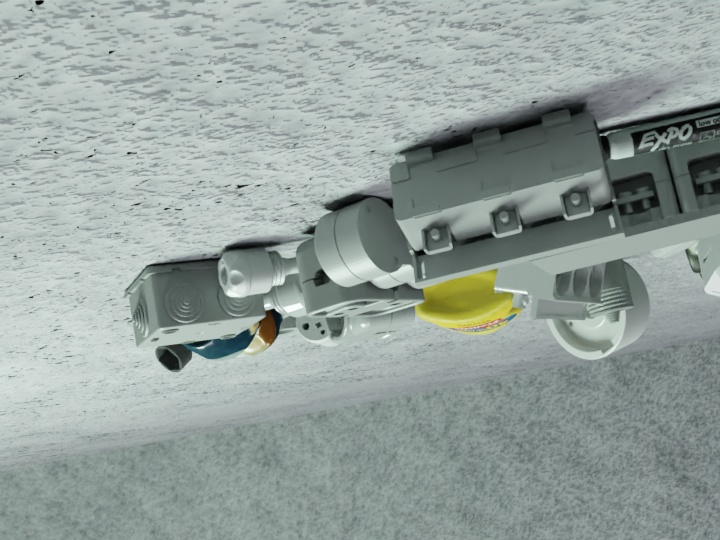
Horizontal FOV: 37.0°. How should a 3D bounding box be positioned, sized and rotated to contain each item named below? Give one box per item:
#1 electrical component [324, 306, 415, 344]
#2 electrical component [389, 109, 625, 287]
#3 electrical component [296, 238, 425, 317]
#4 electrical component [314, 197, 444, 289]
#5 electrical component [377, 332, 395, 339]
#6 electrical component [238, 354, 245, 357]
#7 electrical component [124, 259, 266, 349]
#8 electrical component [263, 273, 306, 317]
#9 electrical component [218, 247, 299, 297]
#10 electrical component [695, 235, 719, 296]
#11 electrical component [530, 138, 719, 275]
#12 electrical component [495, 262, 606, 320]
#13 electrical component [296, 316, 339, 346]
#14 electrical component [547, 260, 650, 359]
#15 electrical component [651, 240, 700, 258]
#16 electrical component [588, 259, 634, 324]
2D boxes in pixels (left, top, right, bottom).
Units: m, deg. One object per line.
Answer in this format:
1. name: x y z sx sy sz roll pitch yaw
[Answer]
1. electrical component: 0.003 0.034 0.991 0.059 0.053 0.095 -7 169 -23
2. electrical component: 0.083 -0.045 0.622 0.121 0.078 0.063 -14 147 14
3. electrical component: 0.000 0.000 0.790 0.054 0.059 0.095 -19 167 35
4. electrical component: 0.039 -0.021 0.738 0.074 0.052 0.138 -18 168 35
5. electrical component: 0.009 0.042 1.074 0.048 0.048 0.062 -18 161 31
6. electrical component: -0.129 0.069 1.094 0.035 0.035 0.061 -13 168 7
7. electrical component: -0.127 0.027 0.827 0.100 0.048 0.100 -6 169 -25
8. electrical component: -0.054 0.018 0.873 0.062 0.043 0.043 -16 169 32
9. electrical component: -0.070 0.000 0.784 0.061 0.035 0.035 -8 169 -26
10. electrical component: 0.354 -0.012 0.839 0.150 0.061 0.089 13 132 -3
11. electrical component: 0.188 -0.048 0.726 0.150 0.061 0.089 -15 169 18
12. electrical component: 0.175 0.004 0.983 0.063 0.078 0.121 8 -179 32
13. electrical component: -0.036 0.052 1.073 0.045 0.045 0.055 -14 169 12
14. electrical component: 0.256 0.036 1.142 0.060 0.108 0.108 -11 172 -38
15. electrical component: 0.271 -0.038 0.925 0.043 0.043 0.081 -10 170 -8
16. electrical component: 0.240 0.012 1.054 0.043 0.081 0.043 -11 170 -2
